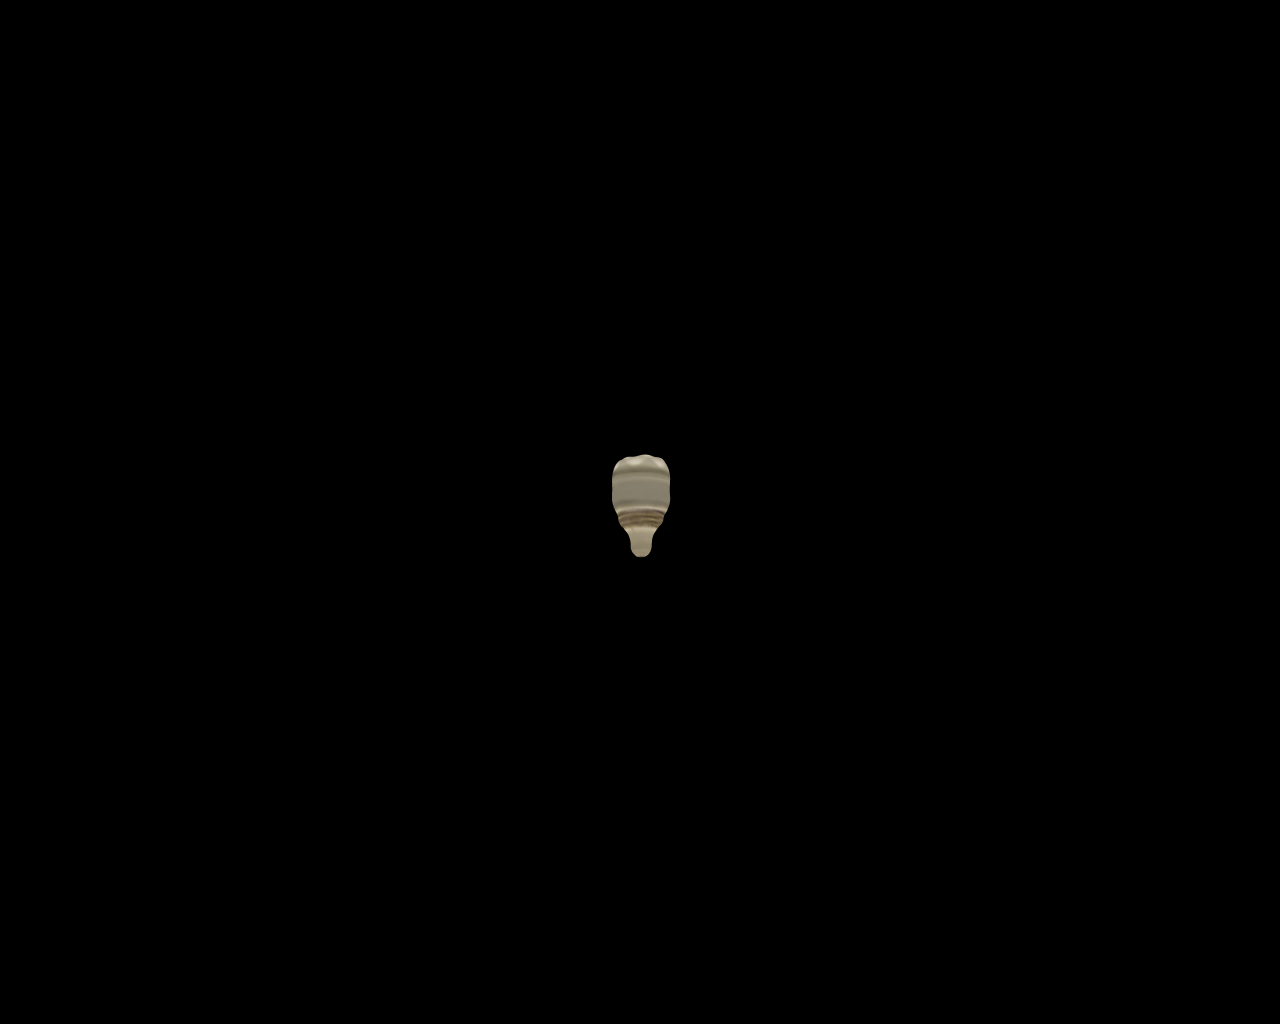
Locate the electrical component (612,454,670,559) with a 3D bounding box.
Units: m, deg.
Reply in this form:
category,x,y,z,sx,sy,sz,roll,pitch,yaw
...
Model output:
category,x,y,z,sx,sy,sz,roll,pitch,yaw
electrical component,0.001,-0.003,0.650,0.035,0.061,0.035,0,-10,0
